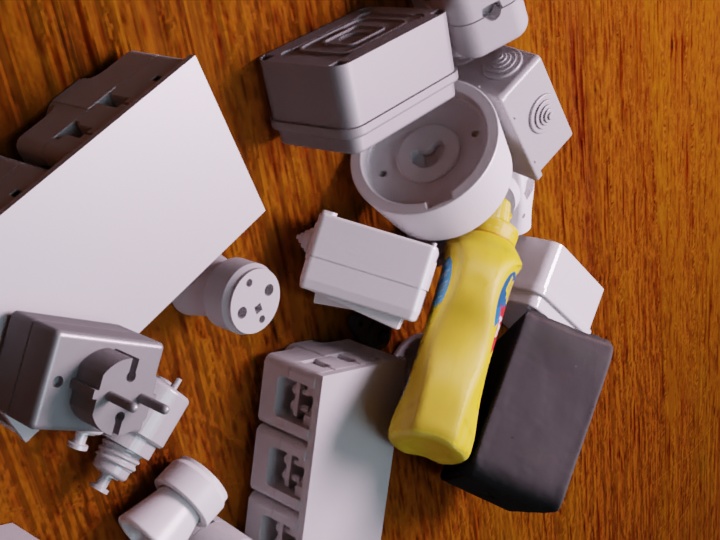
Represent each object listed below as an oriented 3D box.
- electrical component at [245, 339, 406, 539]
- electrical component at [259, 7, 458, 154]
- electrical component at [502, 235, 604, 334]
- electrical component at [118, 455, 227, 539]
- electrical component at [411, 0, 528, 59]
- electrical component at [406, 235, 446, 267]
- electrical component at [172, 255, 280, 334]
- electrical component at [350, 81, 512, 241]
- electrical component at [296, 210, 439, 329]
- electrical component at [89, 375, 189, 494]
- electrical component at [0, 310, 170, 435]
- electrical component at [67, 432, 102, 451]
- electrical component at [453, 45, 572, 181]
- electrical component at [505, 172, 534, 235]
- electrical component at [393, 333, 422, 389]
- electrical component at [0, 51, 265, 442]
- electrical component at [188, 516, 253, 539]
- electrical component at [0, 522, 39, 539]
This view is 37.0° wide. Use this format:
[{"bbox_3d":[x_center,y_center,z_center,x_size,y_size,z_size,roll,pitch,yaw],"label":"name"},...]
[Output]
[{"bbox_3d":[-0.028,0.130,0.760,0.089,0.062,0.150,-6,108,-49],"label":"electrical component"},{"bbox_3d":[0.001,-0.124,0.690,0.113,0.078,0.057,-35,125,-38],"label":"electrical component"},{"bbox_3d":[0.150,0.018,0.921,0.113,0.078,0.057,37,72,-50],"label":"electrical component"},{"bbox_3d":[-0.117,0.150,0.674,0.055,0.045,0.045,-47,135,-30],"label":"electrical component"},{"bbox_3d":[0.071,-0.188,0.734,0.054,0.095,0.059,-29,130,-4],"label":"electrical component"},{"bbox_3d":[0.069,-0.032,0.824,0.047,0.055,0.055,-19,117,-41],"label":"electrical component"},{"bbox_3d":[-0.083,0.012,0.656,0.045,0.055,0.045,-21,119,-45],"label":"electrical component"},{"bbox_3d":[0.054,-0.072,0.753,0.108,0.108,0.060,-62,146,-14],"label":"electrical component"},{"bbox_3d":[0.000,0.000,0.726,0.062,0.096,0.061,24,83,-84],"label":"electrical component"},{"bbox_3d":[-0.134,0.095,0.636,0.078,0.040,0.040,-61,140,-15],"label":"electrical component"},{"bbox_3d":[-0.122,0.054,0.507,0.066,0.077,0.047,14,92,-52],"label":"electrical component"},{"bbox_3d":[-0.147,0.063,0.609,0.040,0.040,0.078,22,86,-51],"label":"electrical component"},{"bbox_3d":[0.101,-0.123,0.796,0.048,0.100,0.099,-48,135,-13],"label":"electrical component"},{"bbox_3d":[0.111,-0.063,0.862,0.079,0.043,0.077,-51,141,-57],"label":"electrical component"},{"bbox_3d":[0.056,0.081,0.851,0.047,0.055,0.055,41,71,-45],"label":"electrical component"},{"bbox_3d":[-0.148,-0.020,0.563,0.186,0.060,0.105,-47,135,-29],"label":"electrical component"},{"bbox_3d":[-0.098,0.193,0.710,0.055,0.047,0.055,-21,119,-45],"label":"electrical component"},{"bbox_3d":[-0.174,0.189,0.534,0.089,0.150,0.061,0,102,-50],"label":"electrical component"}]
